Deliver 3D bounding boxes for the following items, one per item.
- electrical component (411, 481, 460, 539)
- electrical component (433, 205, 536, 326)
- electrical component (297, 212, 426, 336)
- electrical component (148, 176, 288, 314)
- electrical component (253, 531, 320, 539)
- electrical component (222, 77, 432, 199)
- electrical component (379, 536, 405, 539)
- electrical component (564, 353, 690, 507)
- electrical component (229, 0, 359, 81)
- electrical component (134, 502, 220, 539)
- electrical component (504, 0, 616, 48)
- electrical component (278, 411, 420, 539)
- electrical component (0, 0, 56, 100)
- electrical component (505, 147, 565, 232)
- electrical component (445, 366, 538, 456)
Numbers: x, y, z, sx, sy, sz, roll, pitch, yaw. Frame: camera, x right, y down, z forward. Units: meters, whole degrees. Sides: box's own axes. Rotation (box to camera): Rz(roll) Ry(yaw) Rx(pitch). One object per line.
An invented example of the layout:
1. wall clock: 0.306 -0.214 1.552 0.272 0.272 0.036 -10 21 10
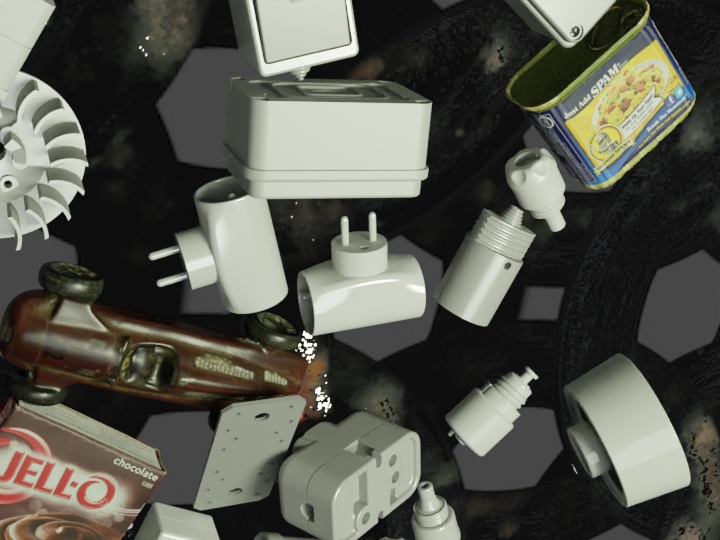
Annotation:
1. electrical component: 0.055 0.188 0.818 0.035 0.035 0.061 -20 116 -11
2. electrical component: 0.088 -0.007 0.738 0.043 0.043 0.081 22 104 -26
3. electrical component: 0.000 0.000 0.709 0.077 0.043 0.079 -9 116 -16
4. electrical component: -0.091 -0.011 0.671 0.079 0.044 0.077 -17 117 -12
5. electrical component: -0.053 0.213 0.789 0.046 0.040 0.040 11 109 -30
6. electrical component: -0.021 -0.080 0.647 0.113 0.078 0.057 -2 110 -19
7. electrical component: 0.033 0.237 0.827 0.043 0.043 0.062 -36 121 -1
8. electrical component: 0.190 0.123 0.799 0.060 0.108 0.108 -25 119 -1
9. electrical component: -0.040 -0.153 0.617 0.062 0.061 0.096 -16 117 -13
10. electrical component: -0.129 0.211 0.738 0.047 0.076 0.065 22 104 -27
11. electrical component: 0.121 -0.212 0.651 0.109 0.056 0.108 38 96 -29
12. electrical component: -0.009 0.141 0.745 0.095 0.059 0.053 -28 125 -44
13. electrical component: -0.244 -0.165 0.513 0.186 0.105 0.060 28 101 -28
14. electrical component: 0.125 -0.052 0.736 0.035 0.035 0.061 -34 122 -3
15. electrical component: 0.099 0.101 0.792 0.078 0.040 0.040 -44 120 3
